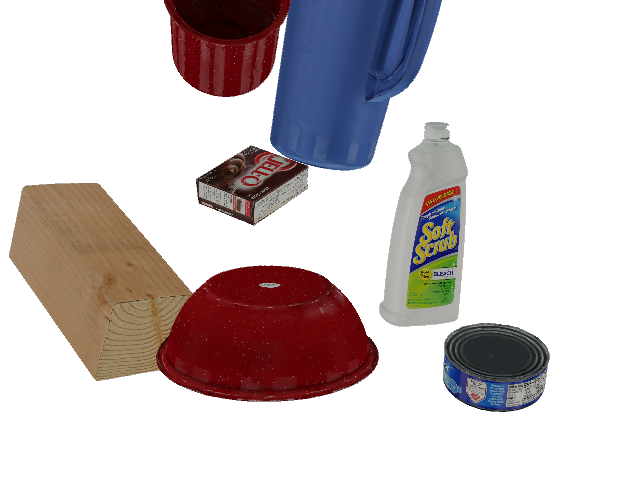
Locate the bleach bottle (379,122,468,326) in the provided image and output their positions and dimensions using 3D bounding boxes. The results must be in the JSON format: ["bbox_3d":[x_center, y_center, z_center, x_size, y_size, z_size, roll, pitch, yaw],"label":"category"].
[{"bbox_3d":[0.131,-0.022,1.335,0.102,0.251,0.068,-3,16,-17],"label":"bleach bottle"}]

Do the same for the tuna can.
[{"bbox_3d":[0.144,0.104,0.882,0.086,0.034,0.086,1,27,-1],"label":"tuna can"}]

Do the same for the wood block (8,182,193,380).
[{"bbox_3d":[-0.221,0.034,1.056,0.090,0.091,0.206,-5,36,-40],"label":"wood block"}]

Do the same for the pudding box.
[{"bbox_3d":[-0.082,-0.069,1.299,0.090,0.039,0.113,21,40,29],"label":"pudding box"}]

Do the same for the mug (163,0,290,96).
[{"bbox_3d":[-0.065,-0.171,0.815,0.093,0.117,0.081,35,-24,10],"label":"mug"}]

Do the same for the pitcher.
[{"bbox_3d":[0.031,-0.194,1.050,0.145,0.243,0.149,12,18,-1],"label":"pitcher"}]

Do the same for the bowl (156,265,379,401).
[{"bbox_3d":[-0.037,0.057,0.766,0.162,0.055,0.162,1,16,0],"label":"bowl"}]
